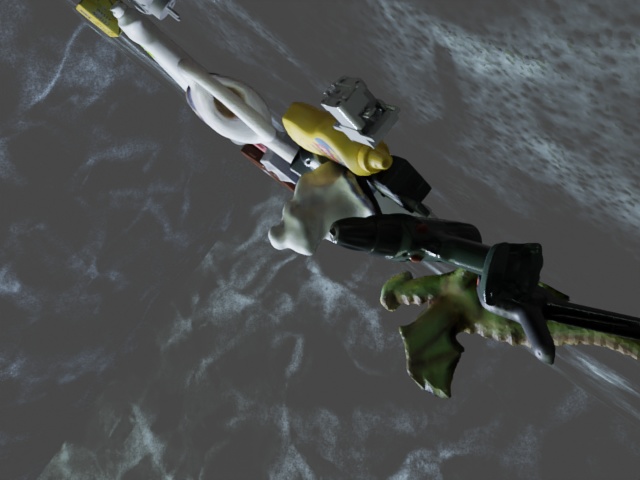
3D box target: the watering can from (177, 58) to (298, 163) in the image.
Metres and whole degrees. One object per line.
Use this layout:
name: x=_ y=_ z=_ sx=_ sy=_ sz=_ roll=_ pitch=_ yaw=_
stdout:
watering can: x=-0.138 y=-0.228 z=1.006 sx=0.343 sy=0.104 sz=0.227 roll=38 pitch=-179 yaw=-29

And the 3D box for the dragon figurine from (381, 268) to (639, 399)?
dragon figurine: x=0.234 y=0.130 z=0.759 sx=0.120 sy=0.243 sz=0.416 roll=44 pitch=177 yaw=-38

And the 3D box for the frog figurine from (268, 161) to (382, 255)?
frog figurine: x=0.002 y=-0.038 z=0.764 sx=0.135 sy=0.158 sz=0.125 roll=44 pitch=-155 yaw=-49
